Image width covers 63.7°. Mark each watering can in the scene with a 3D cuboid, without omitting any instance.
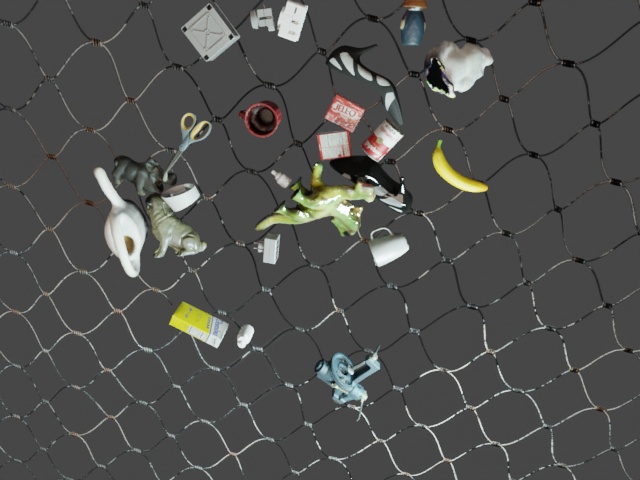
[{"bbox_3d":[-0.582,-0.065,1.514,0.104,0.227,0.342,-12,110,-8],"label":"watering can"}]

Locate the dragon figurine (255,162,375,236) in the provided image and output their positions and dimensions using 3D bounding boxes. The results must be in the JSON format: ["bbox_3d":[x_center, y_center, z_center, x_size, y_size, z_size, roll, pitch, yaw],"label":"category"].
[{"bbox_3d":[0.005,-0.075,1.483,0.241,0.125,0.403,34,137,-18],"label":"dragon figurine"}]

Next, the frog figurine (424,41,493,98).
[{"bbox_3d":[0.348,-0.446,1.304,0.161,0.122,0.137,-38,96,-16],"label":"frog figurine"}]
